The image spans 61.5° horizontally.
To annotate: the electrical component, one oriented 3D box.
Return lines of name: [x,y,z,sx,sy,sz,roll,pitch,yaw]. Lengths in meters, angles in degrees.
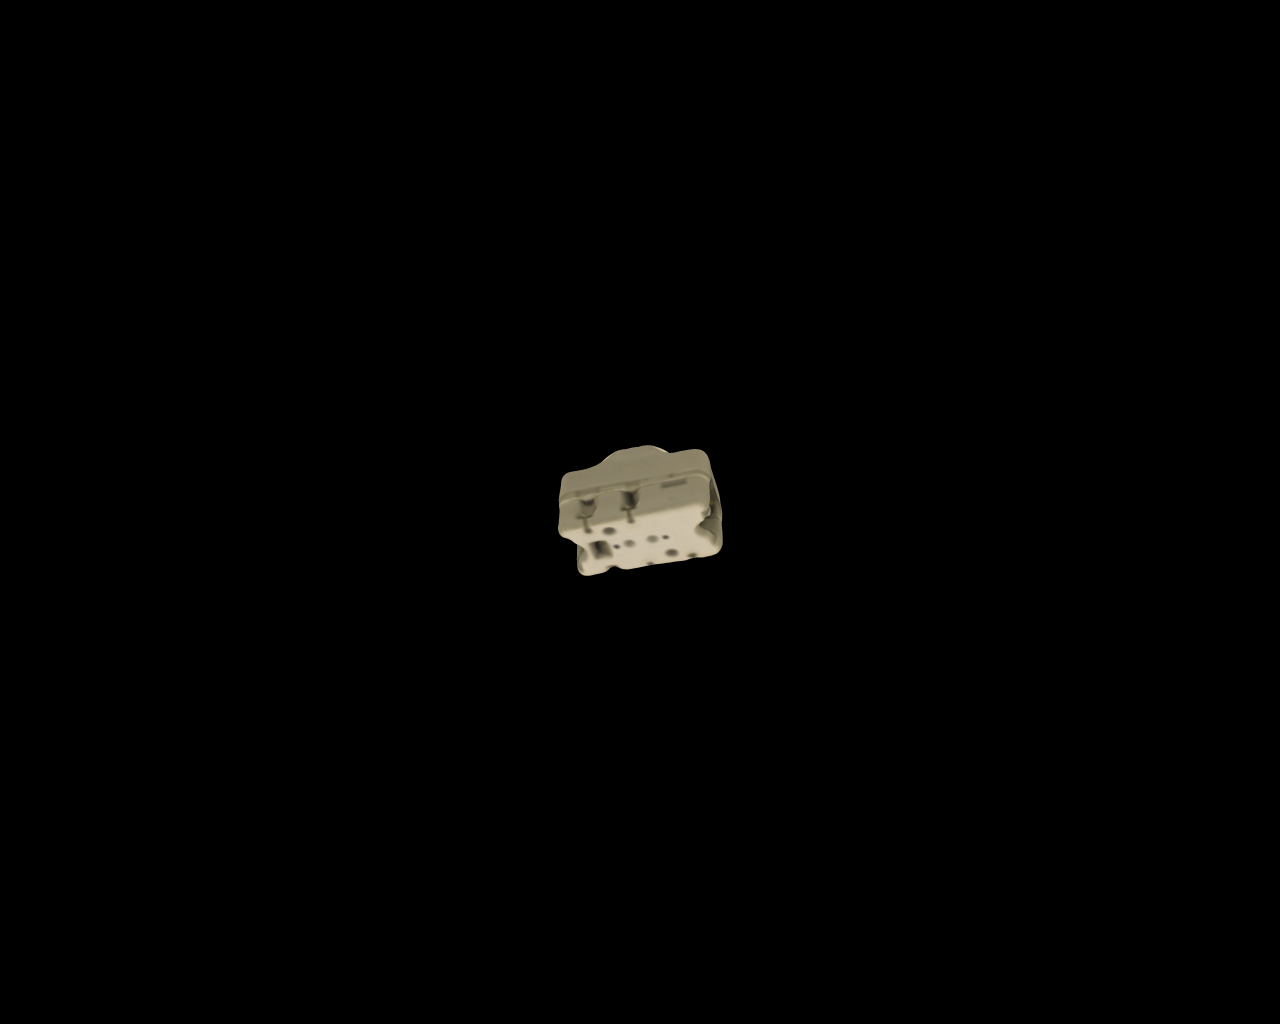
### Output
electrical component: [0.001,-0.003,0.650,0.089,0.056,0.050,-10,-43,11]
